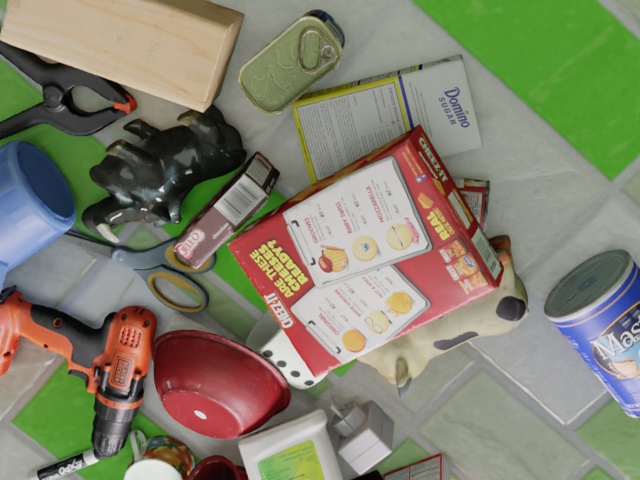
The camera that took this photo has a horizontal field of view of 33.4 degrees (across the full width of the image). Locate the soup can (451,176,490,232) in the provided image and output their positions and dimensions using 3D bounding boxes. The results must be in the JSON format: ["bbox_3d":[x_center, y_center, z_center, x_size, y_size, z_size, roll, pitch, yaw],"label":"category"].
[{"bbox_3d":[0.116,-0.032,1.076,0.102,0.068,0.068,6,109,5],"label":"soup can"}]

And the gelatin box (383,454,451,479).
[{"bbox_3d":[0.106,0.279,1.172,0.073,0.089,0.030,-24,105,13],"label":"gelatin box"}]

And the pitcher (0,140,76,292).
[{"bbox_3d":[-0.378,0.007,1.112,0.243,0.145,0.149,-29,106,12],"label":"pitcher"}]

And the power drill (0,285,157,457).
[{"bbox_3d":[-0.285,0.141,1.189,0.187,0.057,0.184,16,106,-2],"label":"power drill"}]

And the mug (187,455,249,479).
[{"bbox_3d":[-0.103,0.301,1.190,0.117,0.093,0.081,-42,137,20],"label":"mug"}]

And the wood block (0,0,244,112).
[{"bbox_3d":[-0.190,-0.207,1.040,0.206,0.090,0.090,20,110,-1],"label":"wood block"}]

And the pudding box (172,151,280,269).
[{"bbox_3d":[-0.095,-0.031,1.089,0.114,0.090,0.039,-42,101,17],"label":"pudding box"}]

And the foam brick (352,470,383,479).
[{"bbox_3d":[0.051,0.307,1.195,0.053,0.078,0.051,-24,106,14],"label":"foam brick"}]

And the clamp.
[{"bbox_3d":[-0.276,-0.159,1.095,0.171,0.039,0.120,0,114,3],"label":"clamp"}]

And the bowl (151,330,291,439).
[{"bbox_3d":[-0.115,0.164,1.135,0.162,0.055,0.162,15,143,11],"label":"bowl"}]

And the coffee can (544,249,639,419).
[{"bbox_3d":[0.309,0.095,1.078,0.103,0.102,0.140,-37,101,17],"label":"coffee can"}]

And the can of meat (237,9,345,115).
[{"bbox_3d":[-0.024,-0.175,1.034,0.102,0.084,0.057,-37,101,17],"label":"can of meat"}]

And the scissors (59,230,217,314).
[{"bbox_3d":[-0.198,0.006,1.153,0.201,0.016,0.096,35,108,-6],"label":"scissors"}]

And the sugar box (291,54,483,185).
[{"bbox_3d":[0.066,-0.118,1.065,0.176,0.048,0.093,-13,107,7],"label":"sugar box"}]

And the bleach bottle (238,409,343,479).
[{"bbox_3d":[0.000,0.314,1.130,0.102,0.068,0.251,-21,84,2],"label":"bleach bottle"}]

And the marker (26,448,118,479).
[{"bbox_3d":[-0.288,0.261,1.250,0.121,0.020,0.020,-23,105,14],"label":"marker"}]

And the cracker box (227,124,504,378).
[{"bbox_3d":[0.045,0.013,1.029,0.214,0.072,0.164,-29,98,25],"label":"cracker box"}]
